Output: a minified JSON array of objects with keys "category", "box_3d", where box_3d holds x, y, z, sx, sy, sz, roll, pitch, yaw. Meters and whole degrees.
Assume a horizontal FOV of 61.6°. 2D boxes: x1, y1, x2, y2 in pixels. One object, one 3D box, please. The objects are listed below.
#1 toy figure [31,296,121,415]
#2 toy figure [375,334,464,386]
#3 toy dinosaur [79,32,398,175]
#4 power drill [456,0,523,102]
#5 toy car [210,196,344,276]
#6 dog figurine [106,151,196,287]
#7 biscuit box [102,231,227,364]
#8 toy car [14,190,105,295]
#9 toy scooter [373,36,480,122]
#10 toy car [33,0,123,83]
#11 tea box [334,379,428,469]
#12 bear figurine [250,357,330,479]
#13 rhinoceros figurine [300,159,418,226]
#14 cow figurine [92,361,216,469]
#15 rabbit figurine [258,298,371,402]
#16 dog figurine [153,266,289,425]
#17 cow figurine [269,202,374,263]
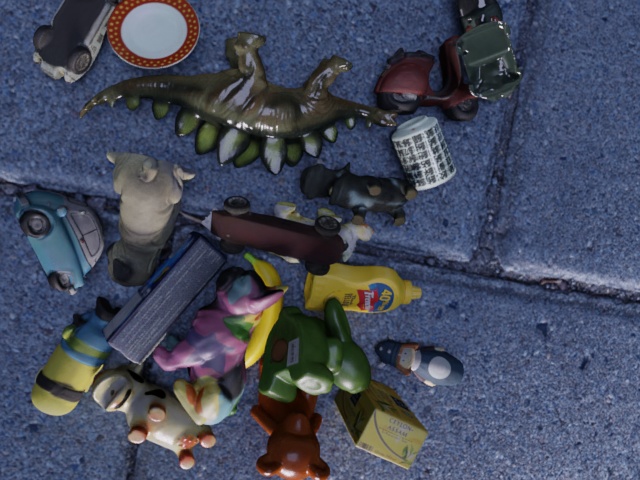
[{"category":"toy figure","box_3d":[-0.366,0.176,0.811,0.082,0.089,0.180,36,91,-6]},{"category":"toy figure","box_3d":[0.171,0.207,0.929,0.154,0.057,0.064,19,53,-10]},{"category":"toy dinosaur","box_3d":[-0.113,-0.207,0.815,0.472,0.105,0.198,10,97,-6]},{"category":"power drill","box_3d":[0.248,-0.312,0.821,0.086,0.207,0.231,-18,116,18]},{"category":"toy car","box_3d":[-0.063,-0.009,0.805,0.202,0.053,0.089,13,127,3]},{"category":"dog figurine","box_3d":[-0.259,-0.021,0.775,0.121,0.172,0.190,12,86,0]},{"category":"biscuit box","box_3d":[-0.228,0.081,0.799,0.202,0.059,0.062,-50,118,-13]},{"category":"toy car","box_3d":[-0.372,-0.007,0.789,0.103,0.109,0.161,-28,109,-24]},{"category":"toy scooter","box_3d":[0.177,-0.268,0.873,0.184,0.075,0.135,2,95,-14]},{"category":"toy car","box_3d":[-0.343,-0.324,0.783,0.073,0.056,0.201,31,92,-1]},{"category":"tea box","box_3d":[0.092,0.280,0.862,0.098,0.170,0.068,27,90,-13]},{"category":"bear figurine","box_3d":[-0.044,0.272,0.824,0.120,0.196,0.131,10,93,-8]},{"category":"rhinoceros figurine","box_3d":[0.063,-0.081,0.855,0.190,0.112,0.073,6,124,-23]},{"category":"cow figurine","box_3d":[-0.261,0.257,0.833,0.194,0.127,0.085,39,89,-26]},{"category":"rabbit figurine","box_3d":[0.002,0.176,0.817,0.170,0.159,0.121,26,132,-34]},{"category":"dog figurine","box_3d":[-0.130,0.150,0.817,0.219,0.108,0.191,-33,87,5]},{"category":"cow figurine","box_3d":[-0.001,-0.002,0.870,0.167,0.068,0.098,13,99,-8]}]
